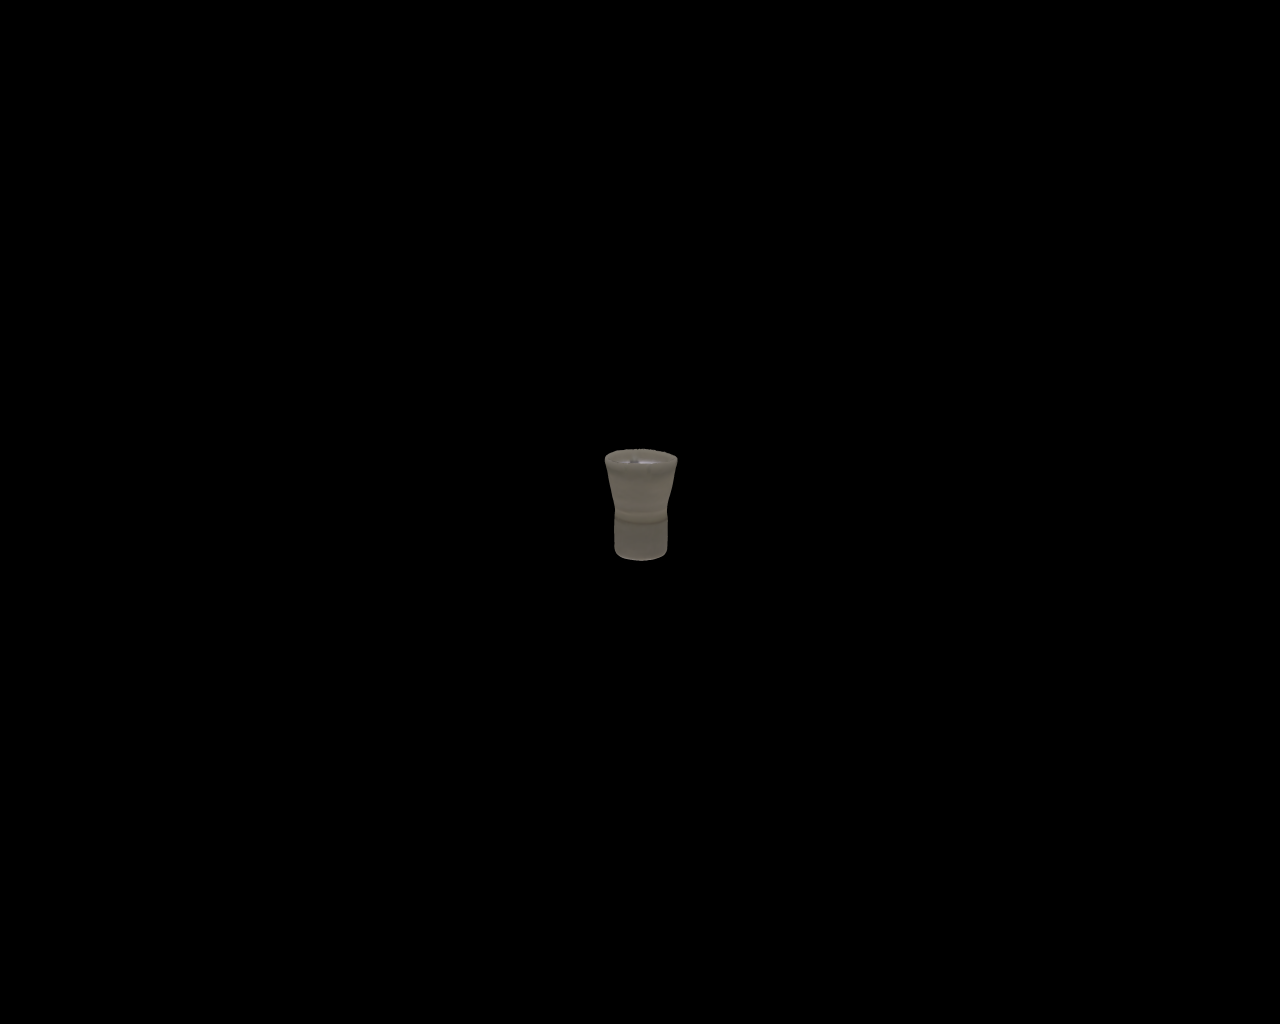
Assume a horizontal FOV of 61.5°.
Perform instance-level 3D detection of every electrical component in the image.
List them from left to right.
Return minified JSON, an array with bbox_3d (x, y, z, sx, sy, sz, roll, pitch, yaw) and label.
[{"bbox_3d":[0.001,-0.003,0.650,0.044,0.065,0.044,0,17,0],"label":"electrical component"}]
